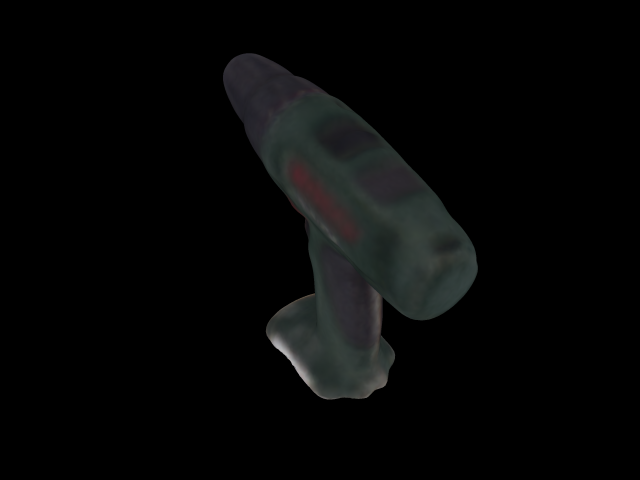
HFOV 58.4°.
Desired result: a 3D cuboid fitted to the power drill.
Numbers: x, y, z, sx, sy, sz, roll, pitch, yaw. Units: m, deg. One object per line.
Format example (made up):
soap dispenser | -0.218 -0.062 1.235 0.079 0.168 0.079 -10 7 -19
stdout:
power drill | 0.004 0.001 0.400 0.076 0.208 0.228 -25 44 -28
